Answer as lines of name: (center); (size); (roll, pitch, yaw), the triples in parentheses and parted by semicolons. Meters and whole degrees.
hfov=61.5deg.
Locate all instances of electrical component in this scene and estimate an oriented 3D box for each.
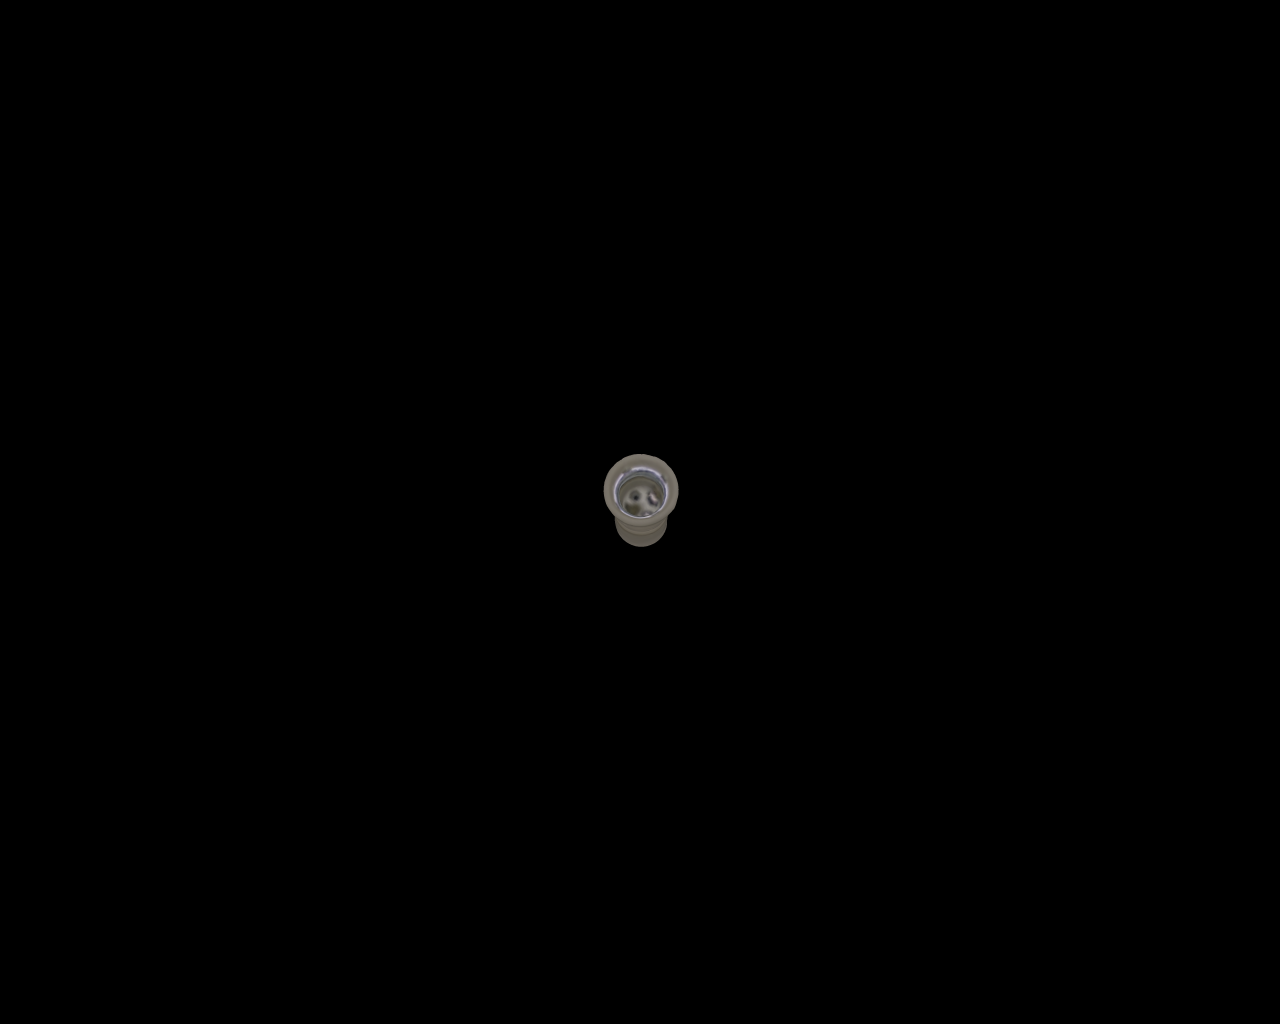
electrical component: (0.001, -0.003, 0.650); (0.044, 0.044, 0.065); (0, -20, 0)
